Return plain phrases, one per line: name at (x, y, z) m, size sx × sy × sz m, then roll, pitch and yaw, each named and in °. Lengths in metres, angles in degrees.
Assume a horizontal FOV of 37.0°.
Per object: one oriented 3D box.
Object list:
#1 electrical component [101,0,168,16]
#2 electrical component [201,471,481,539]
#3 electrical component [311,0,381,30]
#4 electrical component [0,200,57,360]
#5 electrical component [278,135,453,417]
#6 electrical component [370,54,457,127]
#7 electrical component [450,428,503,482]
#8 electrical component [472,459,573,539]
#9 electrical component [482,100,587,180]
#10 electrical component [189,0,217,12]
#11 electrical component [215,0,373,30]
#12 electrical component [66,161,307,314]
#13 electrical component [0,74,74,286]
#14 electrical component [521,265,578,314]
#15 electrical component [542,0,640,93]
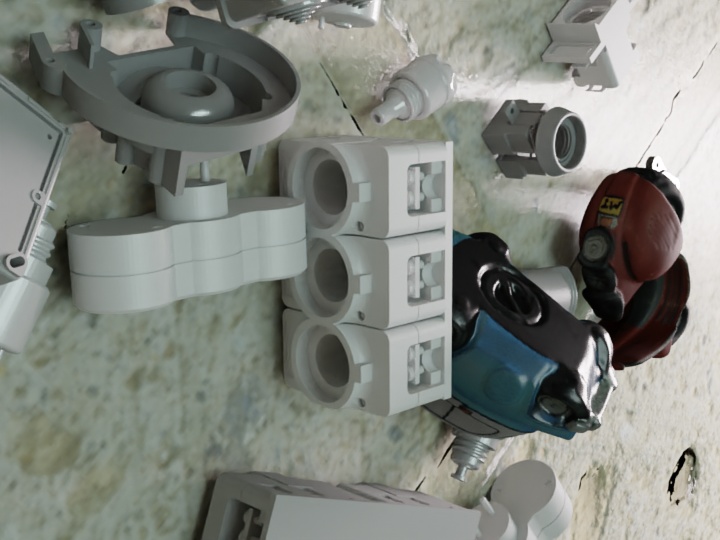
electrical component at (-0.114, -0.167, 0.510) m, size 0.043 × 0.043 × 0.081 m, roll -36°, pitch 121°, yaw -35°
electrical component at (-0.016, 0.187, 0.662) m, size 0.186 × 0.060 × 0.105 m, roll 17°, pitch 85°, yaw -45°
electrical component at (-0.005, -0.175, 0.619) m, size 0.040 × 0.040 × 0.078 m, roll 6°, pitch 93°, yaw -45°
electrical component at (-0.162, 0.003, 0.496) m, size 0.040 × 0.040 × 0.078 m, roll 34°, pitch 74°, yaw -43°
electrical component at (0.000, 0.000, 0.622) m, size 0.062 × 0.089 × 0.150 m, roll -11°, pitch 105°, yaw -43°
electrical component at (0.031, -0.109, 0.672) m, size 0.061 × 0.035 × 0.035 m, roll -38°, pitch 122°, yaw -31°
electrical component at (0.084, 0.112, 0.762) m, size 0.040 × 0.040 × 0.078 m, roll 36°, pitch 72°, yaw -43°
electrical component at (0.098, 0.194, 0.782) m, size 0.138 × 0.052 × 0.073 m, roll -52°, pitch 129°, yaw -25°
electrical component at (0.125, -0.091, 0.753) m, size 0.048 × 0.055 × 0.066 m, roll -55°, pitch 130°, yaw -23°
electrical component at (-0.052, -0.175, 0.557) m, size 0.095 × 0.054 × 0.059 m, roll -39°, pitch 113°, yaw -34°
electrical component at (-0.029, -0.168, 0.507) m, size 0.100 × 0.048 × 0.099 m, roll -24°, pitch 105°, yaw -38°
electrical component at (-0.087, -0.027, 0.557) m, size 0.138 × 0.052 × 0.073 m, roll -14°, pitch 107°, yaw -43°
electrical component at (-0.173, -0.032, 0.447) m, size 0.062 × 0.061 × 0.096 m, roll 42°, pitch 45°, yaw -41°
electrical component at (0.130, 0.020, 0.789) m, size 0.081 × 0.043 × 0.043 m, roll -7°, pitch 102°, yaw -45°
electrical component at (0.177, -0.171, 0.801) m, size 0.081 × 0.042 × 0.063 m, roll -51°, pitch 131°, yaw -25°
